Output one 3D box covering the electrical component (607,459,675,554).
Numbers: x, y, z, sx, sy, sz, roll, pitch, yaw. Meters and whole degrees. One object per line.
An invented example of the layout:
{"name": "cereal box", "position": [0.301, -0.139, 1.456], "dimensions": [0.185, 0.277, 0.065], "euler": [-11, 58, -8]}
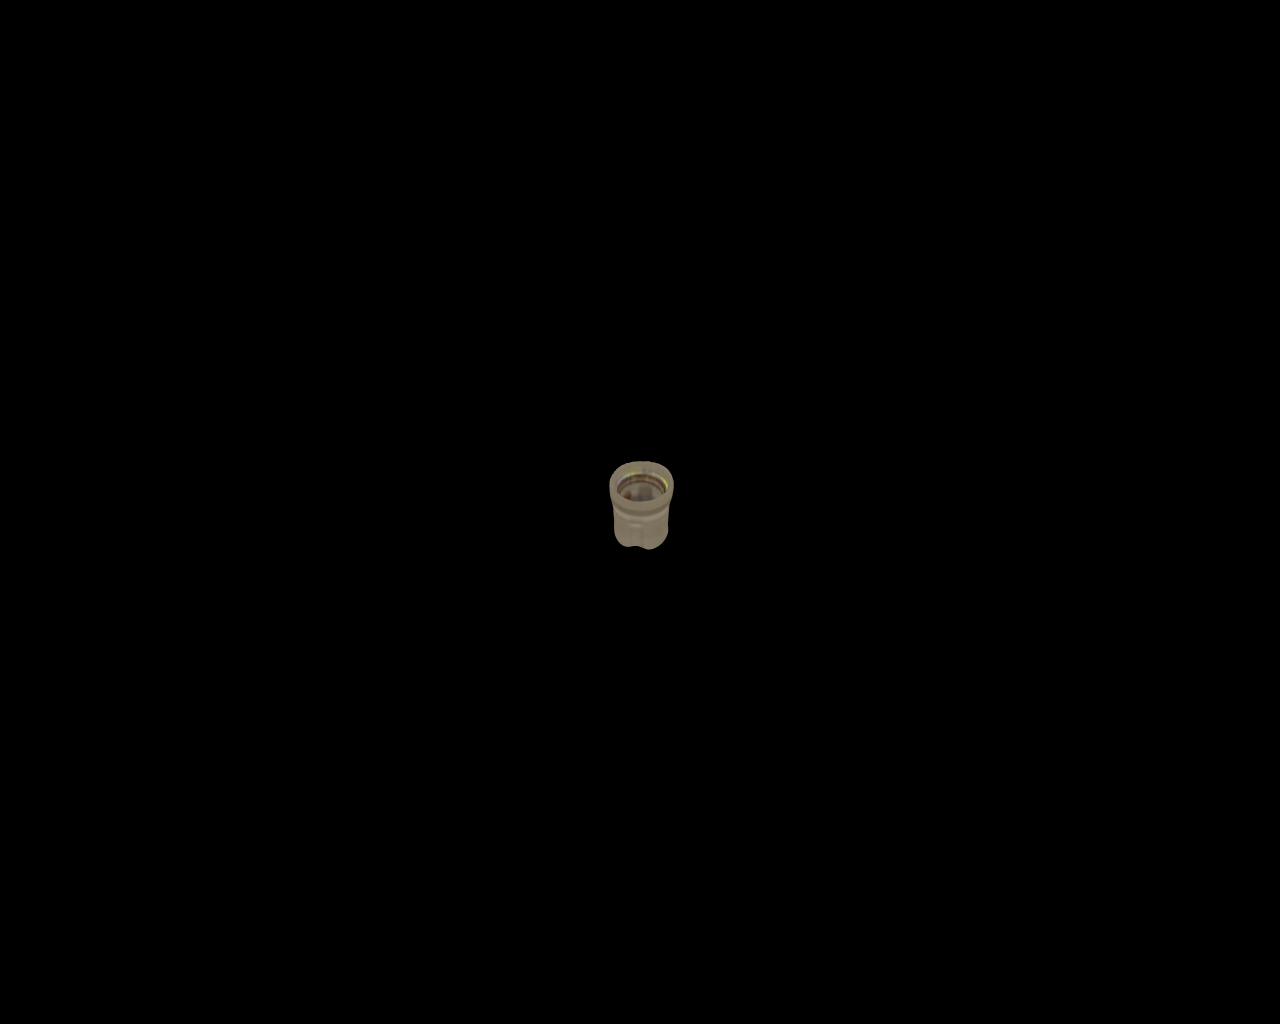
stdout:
{"name": "electrical component", "position": [0.001, -0.003, 0.650], "dimensions": [0.040, 0.046, 0.040], "euler": [0, 43, 0]}
